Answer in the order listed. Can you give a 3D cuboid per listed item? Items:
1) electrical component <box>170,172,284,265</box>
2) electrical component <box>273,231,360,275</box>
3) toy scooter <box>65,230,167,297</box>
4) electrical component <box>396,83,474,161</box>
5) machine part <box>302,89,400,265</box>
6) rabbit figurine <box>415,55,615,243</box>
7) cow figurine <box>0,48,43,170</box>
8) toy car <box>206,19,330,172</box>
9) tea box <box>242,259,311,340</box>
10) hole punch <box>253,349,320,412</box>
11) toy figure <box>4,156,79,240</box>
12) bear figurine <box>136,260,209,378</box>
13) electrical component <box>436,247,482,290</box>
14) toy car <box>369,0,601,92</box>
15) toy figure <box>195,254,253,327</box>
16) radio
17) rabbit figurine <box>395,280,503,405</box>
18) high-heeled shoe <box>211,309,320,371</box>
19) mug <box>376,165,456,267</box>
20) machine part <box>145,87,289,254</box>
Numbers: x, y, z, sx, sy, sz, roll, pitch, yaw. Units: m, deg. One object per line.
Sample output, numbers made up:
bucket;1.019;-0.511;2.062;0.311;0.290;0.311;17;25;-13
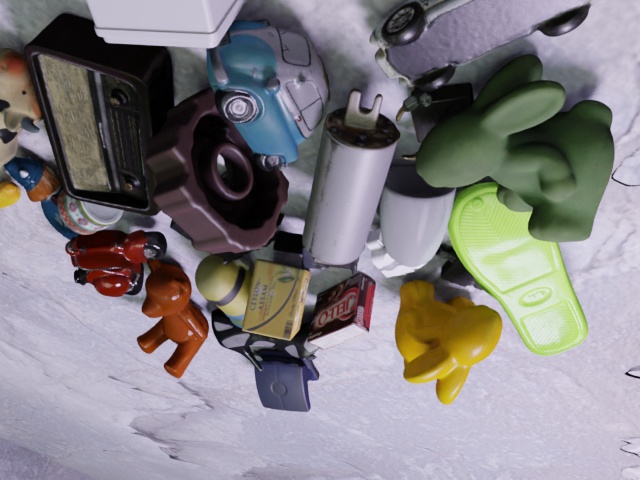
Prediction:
electrical component;-0.136;-0.033;0.735;0.115;0.058;0.134;-26;127;38
electrical component;-0.001;-0.002;0.718;0.119;0.075;0.047;13;143;6
toy scooter;-0.327;0.034;0.823;0.135;0.075;0.184;3;151;-37
electrical component;0.121;-0.120;0.553;0.078;0.045;0.102;2;140;17
machine part;0.029;-0.054;0.588;0.079;0.079;0.243;13;134;2
rabbit figurine;0.181;-0.082;0.506;0.170;0.121;0.159;6;128;-9
cow figurine;-0.393;-0.152;0.648;0.127;0.085;0.195;36;135;-16
toy car;-0.042;-0.147;0.531;0.103;0.109;0.161;-18;143;11
tea box;-0.057;0.082;0.759;0.068;0.098;0.169;12;174;2
hole punch;-0.071;0.281;1.080;0.142;0.092;0.115;0;136;23
toy figure;-0.391;-0.063;0.780;0.064;0.058;0.154;-10;132;19
bear figurine;-0.262;0.129;0.921;0.120;0.132;0.195;32;155;24
electrical component;0.198;0.039;0.745;0.094;0.021;0.063;21;142;-8
toy car;0.137;-0.190;0.455;0.202;0.056;0.073;-16;139;35
toy figure;-0.129;0.089;0.856;0.082;0.089;0.179;-8;135;18
radio;-0.242;-0.132;0.632;0.131;0.073;0.229;15;142;0
rabbit figurine;0.171;0.131;0.734;0.122;0.162;0.173;36;158;-15
high-heeled shoe;-0.077;0.142;0.945;0.249;0.086;0.145;-31;96;24
mug;0.100;-0.028;0.632;0.110;0.081;0.107;28;132;38
machine part;-0.107;-0.074;0.588;0.056;0.179;0.179;-11;135;33
